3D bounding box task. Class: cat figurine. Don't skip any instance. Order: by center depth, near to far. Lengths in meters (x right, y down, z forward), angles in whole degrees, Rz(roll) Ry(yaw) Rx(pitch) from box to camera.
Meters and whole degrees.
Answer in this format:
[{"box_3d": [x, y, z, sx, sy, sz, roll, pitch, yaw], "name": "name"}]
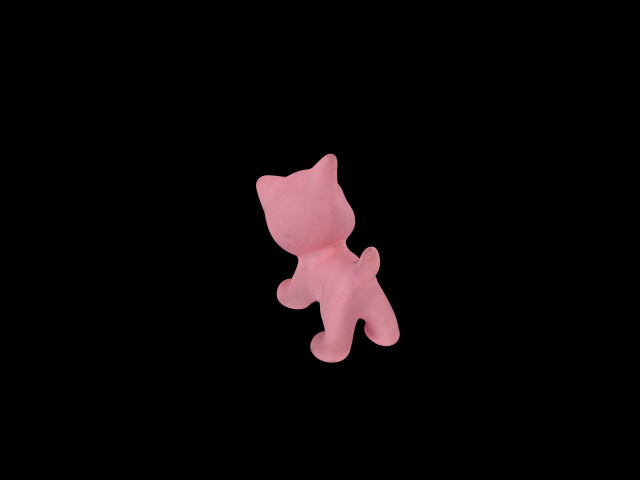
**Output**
[{"box_3d": [0.004, 0.001, 0.400, 0.067, 0.118, 0.127, -17, 36, -24], "name": "cat figurine"}]
